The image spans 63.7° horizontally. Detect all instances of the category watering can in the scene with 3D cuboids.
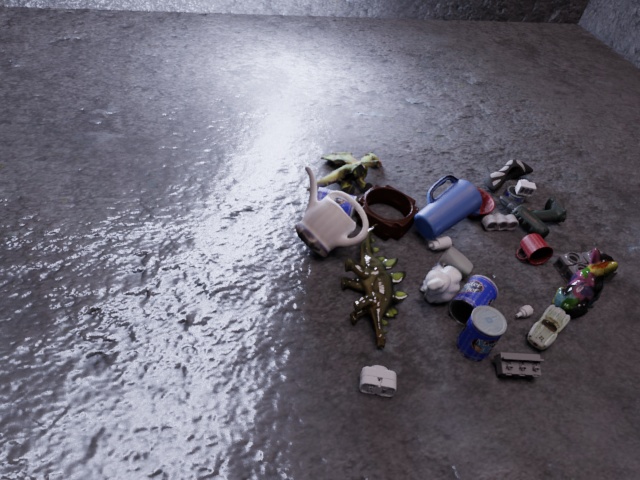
[{"bbox_3d":[0.005,-0.088,1.758,0.225,0.102,0.352,-43,65,-6],"label":"watering can"}]

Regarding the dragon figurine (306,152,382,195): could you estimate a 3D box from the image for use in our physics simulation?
[{"bbox_3d":[0.088,-0.283,2.056,0.412,0.120,0.247,-11,32,-24],"label":"dragon figurine"}]

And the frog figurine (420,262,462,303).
[{"bbox_3d":[0.387,0.141,1.622,0.137,0.159,0.123,-35,89,0],"label":"frog figurine"}]
